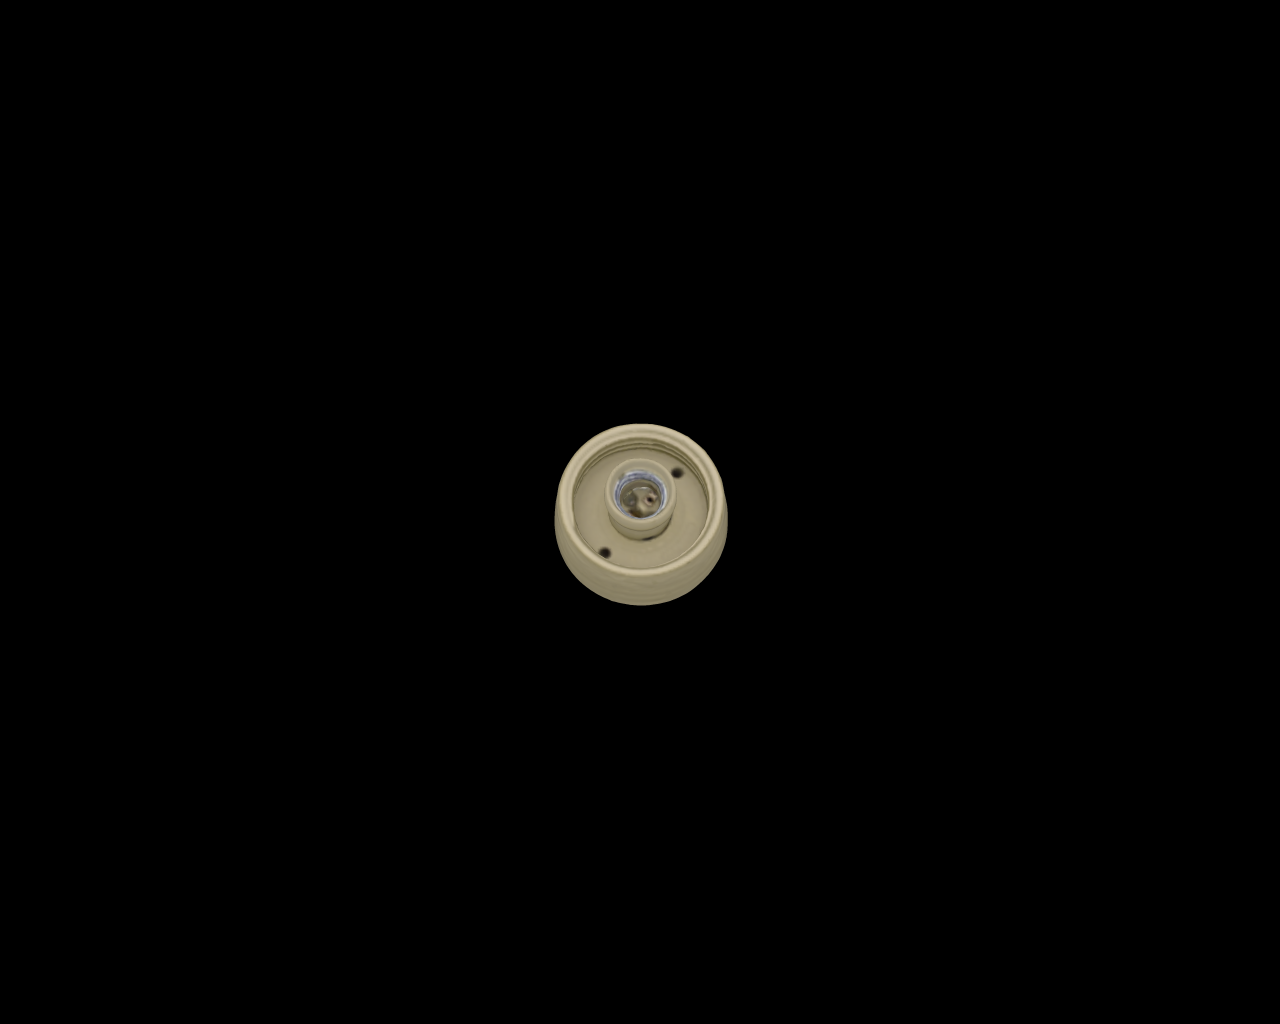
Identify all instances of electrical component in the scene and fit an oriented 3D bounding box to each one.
[{"bbox_3d":[0.001,-0.003,0.650,0.108,0.108,0.060,0,-21,0],"label":"electrical component"}]
